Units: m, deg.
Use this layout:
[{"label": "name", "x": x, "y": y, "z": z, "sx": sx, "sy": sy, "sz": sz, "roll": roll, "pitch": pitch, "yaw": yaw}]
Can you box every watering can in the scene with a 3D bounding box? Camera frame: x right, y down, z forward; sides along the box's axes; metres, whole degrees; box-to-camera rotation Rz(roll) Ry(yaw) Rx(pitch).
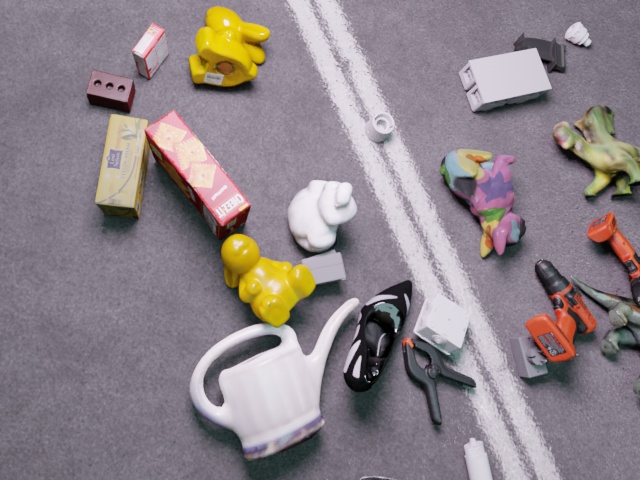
[{"label": "watering can", "x": -0.053, "y": 0.250, "z": 0.933, "sx": 0.349, "sy": 0.103, "sz": 0.225, "roll": -19, "pitch": 84, "yaw": -16}]

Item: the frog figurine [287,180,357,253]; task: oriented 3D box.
[{"label": "frog figurine", "x": 0.003, "y": -0.050, "z": 0.984, "sx": 0.122, "sy": 0.158, "sz": 0.139, "roll": 9, "pitch": 77, "yaw": -10}]

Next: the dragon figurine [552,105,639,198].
[{"label": "dragon figurine", "x": 0.719, "y": -0.224, "z": 1.231, "sx": 0.411, "sy": 0.120, "sz": 0.246, "roll": -4, "pitch": 71, "yaw": -22}]
